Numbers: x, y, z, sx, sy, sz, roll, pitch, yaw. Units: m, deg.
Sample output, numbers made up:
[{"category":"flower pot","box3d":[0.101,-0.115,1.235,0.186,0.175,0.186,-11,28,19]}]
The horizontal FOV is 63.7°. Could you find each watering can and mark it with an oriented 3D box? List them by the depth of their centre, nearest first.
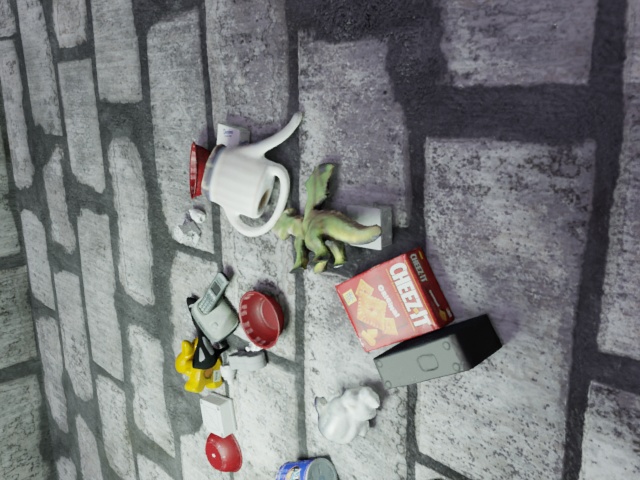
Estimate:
[{"category":"watering can","box3d":[-0.172,-0.178,1.279,0.225,0.105,0.342,21,110,8]}]

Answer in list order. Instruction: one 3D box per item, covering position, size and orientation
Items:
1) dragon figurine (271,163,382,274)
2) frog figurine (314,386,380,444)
[{"category":"dragon figurine","box3d":[0.003,-0.057,1.135,0.405,0.122,0.246,-30,61,52]},{"category":"frog figurine","box3d":[0.075,0.409,1.203,0.158,0.125,0.135,-20,120,35]}]
